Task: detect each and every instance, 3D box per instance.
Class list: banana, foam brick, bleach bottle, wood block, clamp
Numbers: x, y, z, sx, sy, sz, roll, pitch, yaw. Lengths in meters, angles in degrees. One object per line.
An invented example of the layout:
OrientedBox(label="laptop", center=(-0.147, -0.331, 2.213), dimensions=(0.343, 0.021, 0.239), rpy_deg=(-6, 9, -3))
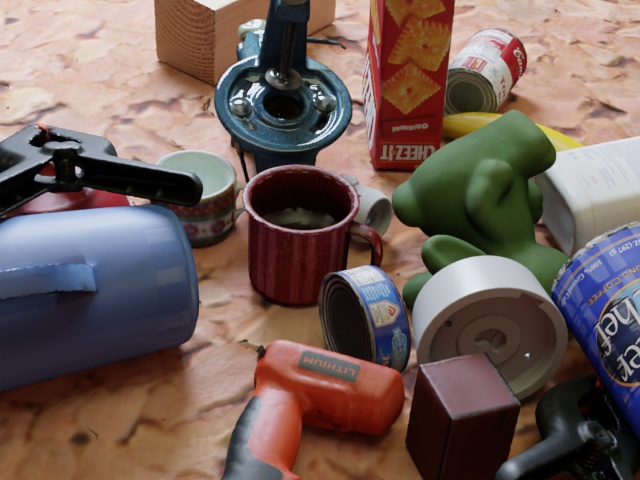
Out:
OrientedBox(label="banana", center=(0.205, -0.083, 1.019), dimensions=(0.069, 0.037, 0.198), rpy_deg=(-27, 48, -34))
OrientedBox(label="foam brick", center=(0.094, 0.124, 0.715), dimensions=(0.053, 0.078, 0.051), rpy_deg=(-9, 39, -19))
OrientedBox(label="bleach bottle", center=(0.319, -0.054, 0.925), dimensions=(0.250, 0.068, 0.102), rpy_deg=(-13, 41, -7))
OrientedBox(label="wood block", center=(-0.078, -0.260, 1.177), dimensions=(0.090, 0.091, 0.205), rpy_deg=(28, 44, 28))
OrientedBox(label="clamp", center=(0.186, 0.150, 0.707), dimensions=(0.120, 0.039, 0.171), rpy_deg=(39, 33, 5))
OrientedBox(label="clamp", center=(-0.184, -0.055, 0.813), dimensions=(0.164, 0.036, 0.210), rpy_deg=(-3, 19, -17))

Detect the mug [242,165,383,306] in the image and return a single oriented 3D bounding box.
OrientedBox(label="mug", center=(-0.006, 0.001, 0.857), dimensions=(0.117, 0.081, 0.093), rpy_deg=(14, 39, 12))

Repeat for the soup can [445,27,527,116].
OrientedBox(label="soup can", center=(0.166, -0.168, 1.099), dimensions=(0.069, 0.068, 0.102), rpy_deg=(19, 41, 18))

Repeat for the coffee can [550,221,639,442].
OrientedBox(label="coffee can", center=(0.237, 0.071, 0.733), dimensions=(0.102, 0.103, 0.140), rpy_deg=(-11, 50, -18))

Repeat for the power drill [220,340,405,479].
OrientedBox(label="power drill", center=(-0.006, 0.154, 0.683), dimensions=(0.184, 0.057, 0.187), rpy_deg=(15, 39, 14))

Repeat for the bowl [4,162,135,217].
OrientedBox(label="bowl", center=(-0.231, -0.029, 0.898), dimensions=(0.162, 0.055, 0.162), rpy_deg=(2, 38, -2))

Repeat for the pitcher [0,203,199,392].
OrientedBox(label="pitcher", center=(-0.210, 0.042, 0.745), dimensions=(0.242, 0.145, 0.149), rpy_deg=(-10, 37, -22))

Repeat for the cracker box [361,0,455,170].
OrientedBox(label="cracker box", center=(0.080, -0.198, 1.011), dimensions=(0.072, 0.214, 0.164), rpy_deg=(1, 38, -2))

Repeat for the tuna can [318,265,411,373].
OrientedBox(label="tuna can", center=(0.032, 0.062, 0.780), dimensions=(0.033, 0.086, 0.086), rpy_deg=(-13, 41, -23))
